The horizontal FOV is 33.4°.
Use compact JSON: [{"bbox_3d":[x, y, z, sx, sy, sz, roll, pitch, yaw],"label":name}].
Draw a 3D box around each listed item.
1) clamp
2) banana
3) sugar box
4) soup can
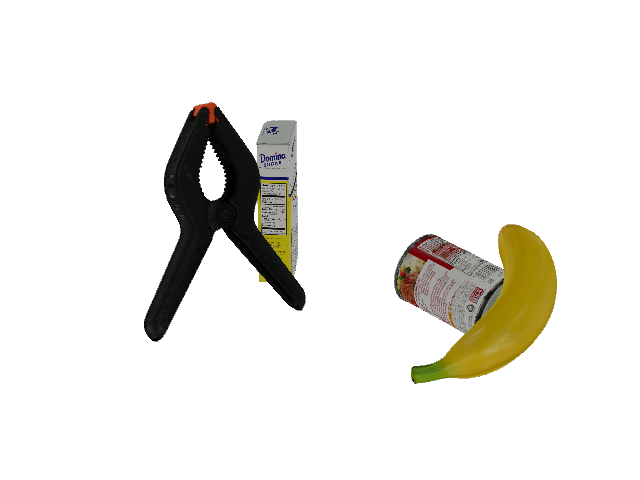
[{"bbox_3d":[-0.085,-0.018,0.971,0.164,0.210,0.036,-2,2,-35],"label":"clamp"},{"bbox_3d":[0.130,0.040,0.749,0.070,0.037,0.197,13,34,24],"label":"banana"},{"bbox_3d":[-0.051,-0.047,1.276,0.048,0.176,0.093,-1,23,4],"label":"sugar box"},{"bbox_3d":[0.126,0.044,0.957,0.068,0.068,0.102,0,21,-45],"label":"soup can"}]
